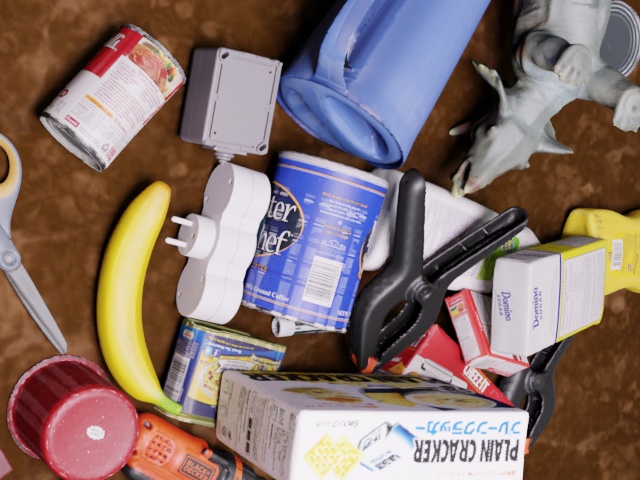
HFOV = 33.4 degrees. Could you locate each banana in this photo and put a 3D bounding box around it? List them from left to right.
[{"bbox_3d":[-0.154,0.050,0.898,0.069,0.037,0.198,-3,95,-3],"label":"banana"}]

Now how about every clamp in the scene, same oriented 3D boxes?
[{"bbox_3d":[0.097,0.036,0.984,0.164,0.036,0.210,8,118,-38],"label":"clamp"},{"bbox_3d":[0.235,0.144,1.159,0.120,0.039,0.171,-3,102,-24],"label":"clamp"}]

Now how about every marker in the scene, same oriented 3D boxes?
[{"bbox_3d":[0.011,0.079,1.023,0.120,0.020,0.020,-2,100,-31],"label":"marker"}]

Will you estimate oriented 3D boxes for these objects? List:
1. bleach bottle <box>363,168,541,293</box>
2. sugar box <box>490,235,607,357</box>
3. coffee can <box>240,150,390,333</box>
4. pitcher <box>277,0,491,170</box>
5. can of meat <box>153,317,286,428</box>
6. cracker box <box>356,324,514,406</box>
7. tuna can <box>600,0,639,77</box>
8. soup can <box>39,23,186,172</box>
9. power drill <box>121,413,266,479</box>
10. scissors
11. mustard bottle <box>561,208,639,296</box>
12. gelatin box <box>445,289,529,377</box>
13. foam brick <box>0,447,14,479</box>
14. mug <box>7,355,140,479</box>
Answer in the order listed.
[{"bbox_3d":[0.142,0.013,1.066,0.250,0.068,0.102,21,92,-35],"label":"bleach bottle"},{"bbox_3d":[0.229,0.052,1.062,0.175,0.048,0.093,-10,104,-49],"label":"sugar box"},{"bbox_3d":[-0.006,0.001,0.949,0.102,0.103,0.140,16,90,-32],"label":"coffee can"},{"bbox_3d":[0.073,-0.197,0.942,0.145,0.149,0.242,38,75,-24],"label":"pitcher"},{"bbox_3d":[-0.087,0.122,0.949,0.101,0.058,0.084,18,87,-32],"label":"can of meat"},{"bbox_3d":[0.081,0.207,1.058,0.164,0.072,0.213,46,74,-29],"label":"cracker box"},{"bbox_3d":[0.302,-0.212,1.139,0.086,0.034,0.086,-6,102,-30],"label":"tuna can"},{"bbox_3d":[-0.165,-0.113,0.854,0.102,0.069,0.068,-51,119,-13],"label":"soup can"},{"bbox_3d":[-0.134,0.267,0.948,0.184,0.057,0.187,36,77,-27],"label":"power drill"},{"bbox_3d":[-0.242,-0.005,0.857,0.096,0.016,0.201,-49,119,-15],"label":"scissors"},{"bbox_3d":[0.356,0.012,1.197,0.191,0.058,0.096,-1,96,-31],"label":"mustard bottle"},{"bbox_3d":[0.167,0.093,1.065,0.089,0.030,0.073,19,48,-49],"label":"gelatin box"},{"bbox_3d":[-0.291,0.176,0.838,0.078,0.053,0.051,-36,115,-20],"label":"foam brick"},{"bbox_3d":[-0.199,0.160,0.873,0.093,0.082,0.117,-4,101,-31],"label":"mug"}]
